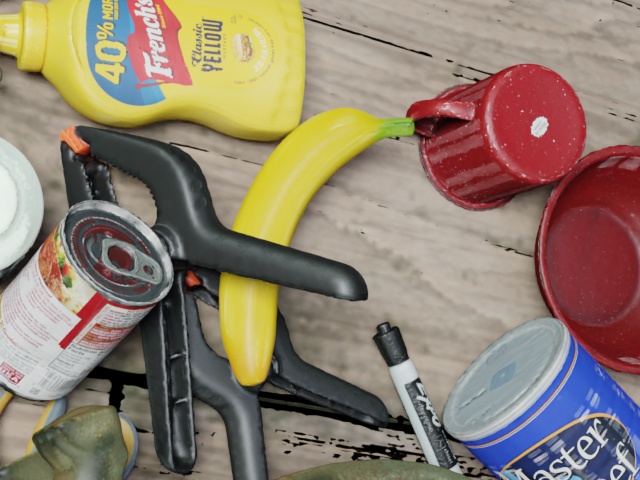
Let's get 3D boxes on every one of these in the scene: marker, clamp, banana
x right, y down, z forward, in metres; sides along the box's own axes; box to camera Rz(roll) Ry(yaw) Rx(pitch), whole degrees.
[{"bbox_3d":[0.065,0.111,0.712,0.020,0.020,0.121,-24,92,-23],"label":"marker"},{"bbox_3d":[-0.033,0.082,0.667,0.120,0.039,0.171,-28,92,-34],"label":"clamp"},{"bbox_3d":[-0.090,0.019,0.619,0.210,0.036,0.165,44,107,20],"label":"clamp"},{"bbox_3d":[-0.018,-0.010,0.647,0.070,0.037,0.197,26,76,21],"label":"banana"}]

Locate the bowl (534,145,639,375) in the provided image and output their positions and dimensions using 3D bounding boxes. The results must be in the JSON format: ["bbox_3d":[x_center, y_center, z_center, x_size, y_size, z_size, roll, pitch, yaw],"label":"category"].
[{"bbox_3d":[0.211,0.016,0.763,0.161,0.055,0.162,3,82,-21],"label":"bowl"}]

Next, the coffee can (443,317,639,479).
[{"bbox_3d":[0.165,0.135,0.703,0.140,0.103,0.102,45,70,-11],"label":"coffee can"}]

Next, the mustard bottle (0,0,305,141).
[{"bbox_3d":[-0.106,-0.116,0.653,0.191,0.058,0.096,3,83,-21],"label":"mustard bottle"}]

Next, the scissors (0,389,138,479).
[{"bbox_3d":[-0.155,0.165,0.577,0.096,0.016,0.201,10,57,-11],"label":"scissors"}]

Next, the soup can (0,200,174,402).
[{"bbox_3d":[-0.137,0.036,0.587,0.068,0.102,0.068,31,34,-24],"label":"soup can"}]

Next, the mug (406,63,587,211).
[{"bbox_3d":[0.115,-0.074,0.722,0.117,0.082,0.093,16,78,-19],"label":"mug"}]
